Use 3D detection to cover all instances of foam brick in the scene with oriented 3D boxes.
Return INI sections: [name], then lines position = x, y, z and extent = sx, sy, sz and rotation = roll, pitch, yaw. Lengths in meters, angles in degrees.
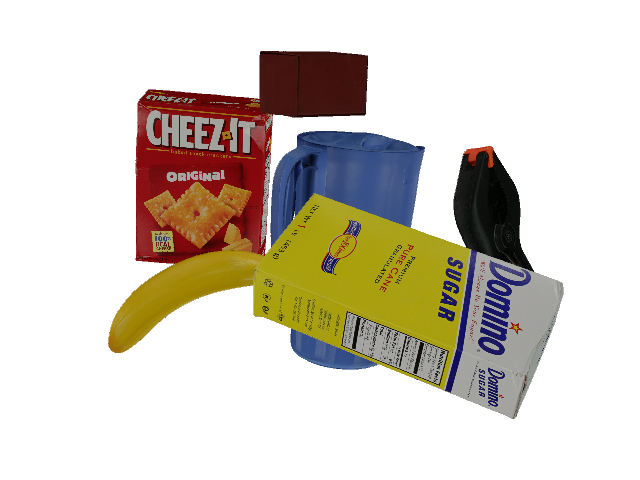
[foam brick]
position = -0.006, -0.130, 0.888
extent = 0.078, 0.051, 0.053
rotation = -7, 16, -39

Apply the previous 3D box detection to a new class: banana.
[banana]
position = -0.121, 0.051, 0.978
extent = 0.198, 0.069, 0.037
rotation = -19, 26, 14

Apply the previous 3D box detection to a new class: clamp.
[clamp]
position = 0.148, 0.006, 0.946
extent = 0.039, 0.171, 0.120
rotation = -10, 13, 39

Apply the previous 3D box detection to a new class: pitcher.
[pitcher]
position = 0.023, 0.008, 1.123
extent = 0.149, 0.243, 0.145
rotation = 6, 13, 2

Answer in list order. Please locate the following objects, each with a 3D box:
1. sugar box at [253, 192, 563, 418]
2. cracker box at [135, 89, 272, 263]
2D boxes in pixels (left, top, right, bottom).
[sugar box]
position = 0.055, 0.036, 0.666
extent = 0.176, 0.048, 0.093
rotation = 18, 42, 16
[cracker box]
position = -0.148, -0.074, 1.352
extent = 0.164, 0.214, 0.072
rotation = 5, 22, 2
